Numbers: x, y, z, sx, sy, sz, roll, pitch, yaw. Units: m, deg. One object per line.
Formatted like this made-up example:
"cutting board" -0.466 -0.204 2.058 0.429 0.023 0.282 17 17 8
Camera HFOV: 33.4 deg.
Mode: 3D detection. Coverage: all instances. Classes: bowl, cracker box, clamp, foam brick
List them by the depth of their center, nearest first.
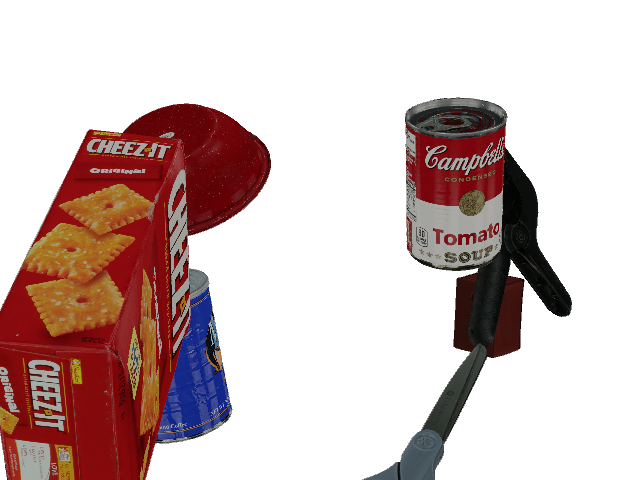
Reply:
"cracker box" -0.128 0.056 0.643 0.072 0.164 0.213 5 35 2
"clamp" 0.153 0.006 0.912 0.120 0.171 0.039 -27 10 -41
"bowl" -0.128 -0.073 0.946 0.162 0.055 0.162 -10 41 8
"foam brick" 0.174 0.076 1.107 0.053 0.078 0.051 12 18 42

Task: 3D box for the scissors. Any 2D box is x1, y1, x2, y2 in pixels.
"scissors" 0.070 0.129 0.590 0.096 0.016 0.201 24 45 36

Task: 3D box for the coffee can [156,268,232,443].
"coffee can" -0.147 0.109 1.031 0.103 0.140 0.103 -8 17 2

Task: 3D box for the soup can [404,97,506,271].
"soup can" 0.092 -0.039 0.734 0.068 0.102 0.068 -2 27 1
